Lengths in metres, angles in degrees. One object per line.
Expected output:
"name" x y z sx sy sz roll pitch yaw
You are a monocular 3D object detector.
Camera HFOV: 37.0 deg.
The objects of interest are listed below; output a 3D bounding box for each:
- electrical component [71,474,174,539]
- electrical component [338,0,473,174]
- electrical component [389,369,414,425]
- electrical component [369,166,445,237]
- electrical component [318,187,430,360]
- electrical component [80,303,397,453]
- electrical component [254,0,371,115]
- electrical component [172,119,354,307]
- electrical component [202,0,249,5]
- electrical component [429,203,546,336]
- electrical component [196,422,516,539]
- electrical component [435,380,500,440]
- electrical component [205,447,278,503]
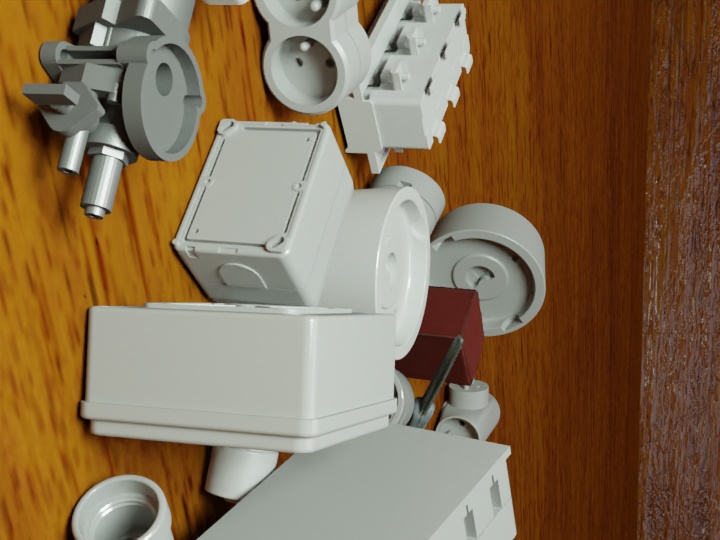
"electrical component" -0.099 0.118 0.464 0.040 0.040 0.046 -66 157 -43
"electrical component" 0.033 -0.134 0.737 0.078 0.063 0.121 75 28 -42
"electrical component" 0.008 0.088 0.729 0.047 0.055 0.055 27 69 -73
"electrical component" 0.027 -0.037 0.754 0.055 0.055 0.047 72 33 -46
"electrical component" 0.000 0.000 0.678 0.108 0.060 0.108 4 90 -70
"electrical component" -0.050 0.044 0.482 0.109 0.109 0.056 5 87 -70
"electrical component" -0.022 -0.163 0.595 0.073 0.052 0.138 -54 144 -56
"electrical component" -0.044 -0.032 0.549 0.061 0.062 0.096 65 35 -53
"electrical component" -0.063 -0.167 0.477 0.057 0.058 0.078 50 48 -66
"electrical component" 0.103 -0.005 0.898 0.060 0.108 0.108 -69 155 -51
"electrical component" -0.014 0.148 0.510 0.186 0.105 0.060 -36 123 -47
"electrical component" 0.101 0.127 1.003 0.077 0.044 0.079 -31 123 -66
"electrical component" -0.059 0.089 0.565 0.044 0.044 0.065 19 81 -69
